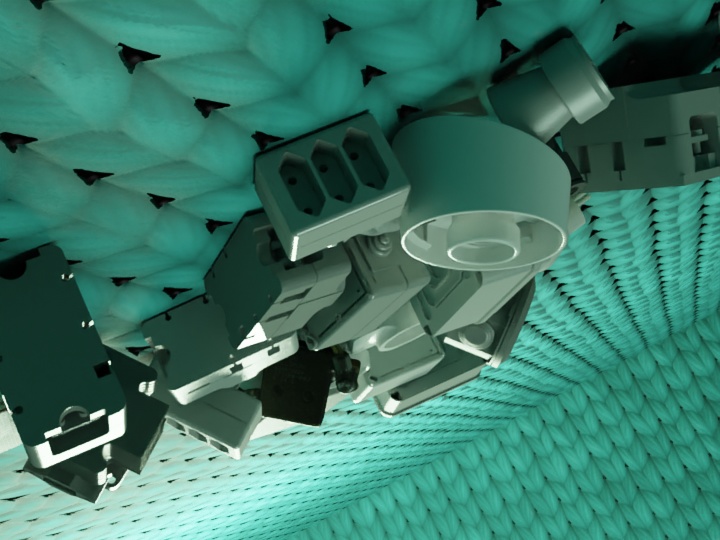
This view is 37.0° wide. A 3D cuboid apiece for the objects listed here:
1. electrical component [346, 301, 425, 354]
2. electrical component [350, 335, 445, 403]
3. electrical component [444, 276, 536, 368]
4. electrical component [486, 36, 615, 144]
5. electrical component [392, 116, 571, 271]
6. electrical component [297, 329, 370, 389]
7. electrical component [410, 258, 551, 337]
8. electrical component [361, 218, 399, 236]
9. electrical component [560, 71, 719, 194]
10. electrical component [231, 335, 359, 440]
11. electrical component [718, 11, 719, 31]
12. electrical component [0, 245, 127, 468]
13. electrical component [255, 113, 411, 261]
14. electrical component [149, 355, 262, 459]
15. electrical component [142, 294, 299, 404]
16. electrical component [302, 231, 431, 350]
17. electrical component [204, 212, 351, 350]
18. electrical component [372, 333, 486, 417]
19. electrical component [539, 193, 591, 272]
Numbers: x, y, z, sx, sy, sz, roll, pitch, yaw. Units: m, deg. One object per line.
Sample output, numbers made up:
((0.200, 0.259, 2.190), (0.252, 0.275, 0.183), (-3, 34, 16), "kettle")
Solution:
((0.026, 0.025, 0.829), (0.089, 0.055, 0.050), (-24, 165, -10), "electrical component")
((0.027, 0.072, 0.973), (0.096, 0.061, 0.061), (-20, 163, -25), "electrical component")
((0.102, 0.032, 0.840), (0.080, 0.051, 0.080), (22, 90, -85), "electrical component")
((0.103, -0.094, 0.582), (0.055, 0.045, 0.045), (-33, 164, 18), "electrical component")
((0.066, -0.039, 0.593), (0.099, 0.064, 0.099), (1, 160, 0), "electrical component")
((-0.022, 0.063, 0.870), (0.048, 0.055, 0.066), (-27, 165, 0), "electrical component")
((0.075, -0.011, 0.750), (0.057, 0.078, 0.113), (-17, 162, -24), "electrical component")
((0.017, -0.039, 0.640), (0.035, 0.035, 0.061), (-37, 165, 33), "electrical component")
((0.210, -0.093, 0.691), (0.150, 0.061, 0.089), (-15, -171, -38), "electrical component")
((-0.066, 0.098, 0.913), (0.113, 0.057, 0.078), (-11, 158, -46), "electrical component")
((0.262, -0.151, 0.664), (0.077, 0.044, 0.079), (-26, 166, -4), "electrical component")
((-0.152, 0.043, 0.521), (0.050, 0.089, 0.055), (-22, 164, -19), "electrical component")
((-0.017, -0.036, 0.568), (0.066, 0.047, 0.076), (-23, 165, -14), "electrical component")
((-0.107, 0.081, 0.774), (0.075, 0.083, 0.047), (-63, 176, -19), "electrical component")
((-0.090, 0.046, 0.709), (0.089, 0.050, 0.055), (-25, 165, -8), "electrical component")
((0.000, 0.000, 0.688), (0.061, 0.061, 0.096), (-15, 161, -39), "electrical component")
((-0.047, 0.002, 0.639), (0.056, 0.050, 0.089), (-17, 162, -32), "electrical component")
((0.058, 0.085, 1.038), (0.113, 0.078, 0.057), (-22, 161, -19), "electrical component")
((0.150, -0.039, 0.848), (0.079, 0.043, 0.077), (-36, 161, -2), "electrical component")
